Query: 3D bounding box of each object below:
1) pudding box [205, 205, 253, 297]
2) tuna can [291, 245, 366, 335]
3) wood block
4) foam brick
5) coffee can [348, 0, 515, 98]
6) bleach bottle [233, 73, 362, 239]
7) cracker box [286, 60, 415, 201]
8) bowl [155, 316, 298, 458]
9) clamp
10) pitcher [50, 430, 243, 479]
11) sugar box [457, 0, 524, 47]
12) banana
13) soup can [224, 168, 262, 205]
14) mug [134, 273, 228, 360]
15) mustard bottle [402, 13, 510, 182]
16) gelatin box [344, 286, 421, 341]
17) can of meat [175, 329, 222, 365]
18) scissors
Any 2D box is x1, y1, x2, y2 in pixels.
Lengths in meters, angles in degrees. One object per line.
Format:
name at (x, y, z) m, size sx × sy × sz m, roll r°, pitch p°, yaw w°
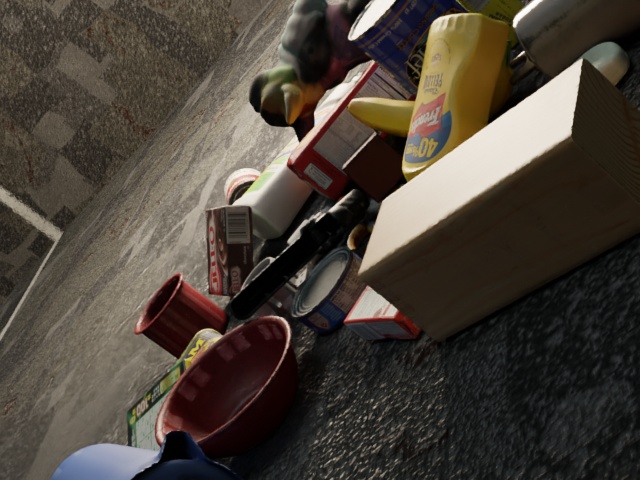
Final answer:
pudding box at (-0.114, 0.014, 1.333) m, size 0.090 × 0.039 × 0.113 m, roll 176°, pitch 94°, yaw -67°
tuna can at (0.012, 0.049, 1.028) m, size 0.086 × 0.033 × 0.086 m, roll -46°, pitch 17°, yaw 18°
wood block at (0.133, -0.021, 0.757) m, size 0.206 × 0.090 × 0.090 m, roll -36°, pitch 22°, yaw 41°
foam brick at (0.059, -0.077, 1.112) m, size 0.053 × 0.051 × 0.078 m, roll -46°, pitch 4°, yaw 7°
coffee can at (0.114, -0.199, 1.094) m, size 0.103 × 0.140 × 0.103 m, roll -46°, pitch 17°, yaw 18°
bleach bottle at (-0.012, -0.117, 1.401) m, size 0.250 × 0.068 × 0.103 m, roll -54°, pitch 16°, yaw -16°
cracker box at (0.051, -0.149, 1.234) m, size 0.214 × 0.072 × 0.164 m, roll -52°, pitch 5°, yaw 1°
bowl at (-0.075, 0.147, 0.985) m, size 0.162 × 0.055 × 0.162 m, roll -34°, pitch 22°, yaw 16°
clamp at (-0.007, 0.001, 1.078) m, size 0.165 × 0.036 × 0.209 m, roll -41°, pitch 1°, yaw 22°
pitcher at (-0.151, 0.244, 0.877) m, size 0.149 × 0.145 × 0.243 m, roll -48°, pitch 16°, yaw -21°
sugar box at (0.174, -0.271, 1.175) m, size 0.048 × 0.093 × 0.176 m, roll -47°, pitch 16°, yaw 12°
banana at (0.118, -0.135, 1.054) m, size 0.198 × 0.069 × 0.037 m, roll -17°, pitch 5°, yaw 37°
soup can at (-0.098, -0.060, 1.496) m, size 0.068 × 0.068 × 0.102 m, roll -50°, pitch 15°, yaw 5°
mug at (-0.173, 0.102, 1.323) m, size 0.093 × 0.081 × 0.117 m, roll -58°, pitch 18°, yaw -22°
mustard bottle at (0.115, -0.103, 0.963) m, size 0.096 × 0.058 × 0.191 m, roll 11°, pitch 89°, yaw 66°
gelatin box at (0.068, 0.047, 0.891) m, size 0.073 × 0.030 × 0.089 m, roll -56°, pitch 18°, yaw -21°
can of meat at (-0.116, 0.148, 1.123) m, size 0.102 × 0.057 × 0.084 m, roll -56°, pitch 20°, yaw -13°
scissors at (0.080, -0.016, 1.016) m, size 0.096 × 0.016 × 0.202 m, roll -55°, pitch 17°, yaw -12°
